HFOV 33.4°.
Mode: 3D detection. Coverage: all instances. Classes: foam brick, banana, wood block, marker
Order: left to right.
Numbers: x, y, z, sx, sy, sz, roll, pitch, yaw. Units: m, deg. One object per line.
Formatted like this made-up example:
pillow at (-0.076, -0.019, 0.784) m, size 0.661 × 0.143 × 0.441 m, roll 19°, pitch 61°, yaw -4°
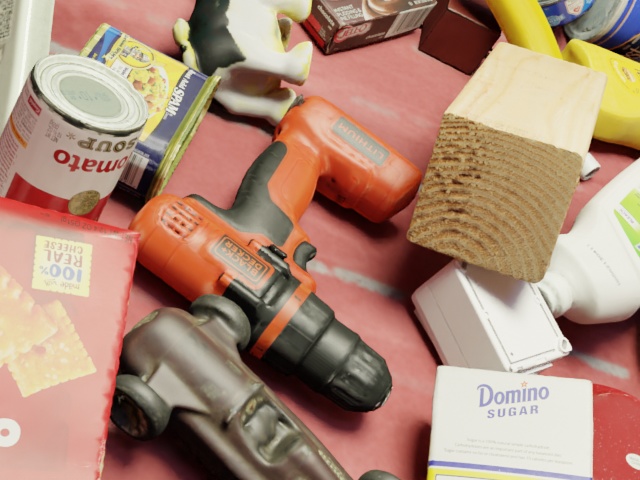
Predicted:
foam brick at (0.122, -0.190, 0.908) m, size 0.053 × 0.051 × 0.078 m, roll 25°, pitch 47°, yaw -11°
wood block at (0.135, -0.061, 0.732) m, size 0.090 × 0.091 × 0.205 m, roll 19°, pitch 26°, yaw 11°
banana at (0.170, -0.141, 0.858) m, size 0.069 × 0.037 × 0.198 m, roll -21°, pitch 95°, yaw -53°
marker at (0.193, -0.102, 0.901) m, size 0.020 × 0.020 × 0.121 m, roll -17°, pitch 64°, yaw -38°

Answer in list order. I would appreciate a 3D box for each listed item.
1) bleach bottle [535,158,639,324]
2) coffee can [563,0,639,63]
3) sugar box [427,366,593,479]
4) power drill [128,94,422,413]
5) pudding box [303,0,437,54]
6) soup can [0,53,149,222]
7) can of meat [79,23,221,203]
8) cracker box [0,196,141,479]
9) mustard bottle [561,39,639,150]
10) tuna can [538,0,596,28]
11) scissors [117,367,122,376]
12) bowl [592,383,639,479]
bleach bottle at (0.234, -0.011, 0.779) m, size 0.250 × 0.068 × 0.103 m, roll -26°, pitch 66°, yaw -32°
coffee can at (0.315, -0.216, 1.003) m, size 0.140 × 0.103 × 0.103 m, roll 13°, pitch 50°, yaw -20°
sugar box at (0.102, 0.159, 0.589) m, size 0.093 × 0.048 × 0.176 m, roll 5°, pitch 52°, yaw 8°
power drill at (-0.004, 0.001, 0.679) m, size 0.184 × 0.057 × 0.187 m, roll 38°, pitch 45°, yaw 0°
pudding box at (0.026, -0.204, 0.873) m, size 0.113 × 0.039 × 0.090 m, roll -21°, pitch 67°, yaw -39°
soup can at (-0.145, -0.044, 0.594) m, size 0.068 × 0.102 × 0.068 m, roll 23°, pitch 33°, yaw -17°
can of meat at (-0.121, -0.081, 0.678) m, size 0.084 × 0.058 × 0.102 m, roll 27°, pitch 46°, yaw -6°
cracker box at (-0.182, 0.078, 0.489) m, size 0.164 × 0.072 × 0.213 m, roll 16°, pitch 56°, yaw -18°
mustard bottle at (0.300, -0.112, 0.943) m, size 0.191 × 0.058 × 0.096 m, roll 15°, pitch 43°, yaw -20°
tuna can at (0.210, -0.233, 0.971) m, size 0.033 × 0.086 × 0.086 m, roll 54°, pitch 27°, yaw -46°
scissors at (-0.125, 0.055, 0.596) m, size 0.201 × 0.016 × 0.096 m, roll 5°, pitch 54°, yaw -27°
bowl at (0.183, 0.149, 0.670) m, size 0.162 × 0.055 × 0.162 m, roll 15°, pitch 49°, yaw -18°
